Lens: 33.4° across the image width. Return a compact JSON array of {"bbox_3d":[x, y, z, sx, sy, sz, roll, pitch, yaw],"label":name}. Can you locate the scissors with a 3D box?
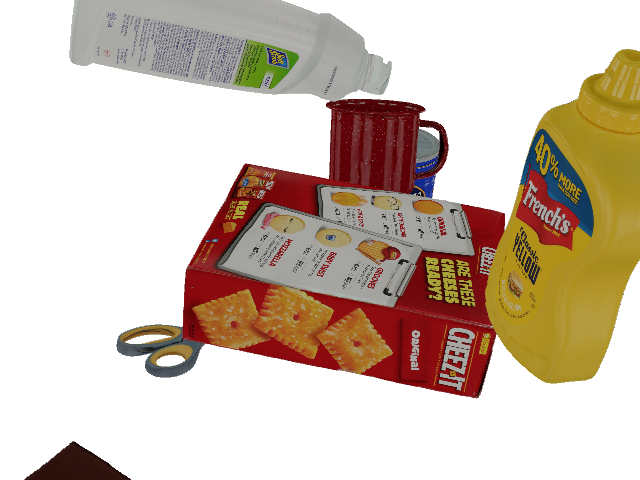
[{"bbox_3d":[-0.116,0.108,1.149,0.201,0.016,0.096,-6,30,-22],"label":"scissors"}]

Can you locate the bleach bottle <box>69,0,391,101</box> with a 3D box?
[{"bbox_3d":[-0.069,-0.157,0.855,0.250,0.068,0.103,14,-29,-9],"label":"bleach bottle"}]

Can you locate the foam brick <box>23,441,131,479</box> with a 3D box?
[{"bbox_3d":[-0.093,0.134,0.450,0.078,0.051,0.052,24,45,31],"label":"foam brick"}]

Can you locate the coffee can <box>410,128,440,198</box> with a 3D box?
[{"bbox_3d":[0.081,-0.054,1.255,0.103,0.140,0.103,4,28,-2],"label":"coffee can"}]

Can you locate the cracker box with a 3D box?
[{"bbox_3d":[0.023,0.025,0.791,0.214,0.072,0.164,11,32,6],"label":"cracker box"}]

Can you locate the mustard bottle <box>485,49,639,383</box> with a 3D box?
[{"bbox_3d":[0.145,-0.018,0.593,0.058,0.192,0.096,-2,40,-16],"label":"mustard bottle"}]

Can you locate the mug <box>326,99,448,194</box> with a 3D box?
[{"bbox_3d":[0.062,-0.087,1.006,0.117,0.081,0.093,2,15,-2],"label":"mug"}]
